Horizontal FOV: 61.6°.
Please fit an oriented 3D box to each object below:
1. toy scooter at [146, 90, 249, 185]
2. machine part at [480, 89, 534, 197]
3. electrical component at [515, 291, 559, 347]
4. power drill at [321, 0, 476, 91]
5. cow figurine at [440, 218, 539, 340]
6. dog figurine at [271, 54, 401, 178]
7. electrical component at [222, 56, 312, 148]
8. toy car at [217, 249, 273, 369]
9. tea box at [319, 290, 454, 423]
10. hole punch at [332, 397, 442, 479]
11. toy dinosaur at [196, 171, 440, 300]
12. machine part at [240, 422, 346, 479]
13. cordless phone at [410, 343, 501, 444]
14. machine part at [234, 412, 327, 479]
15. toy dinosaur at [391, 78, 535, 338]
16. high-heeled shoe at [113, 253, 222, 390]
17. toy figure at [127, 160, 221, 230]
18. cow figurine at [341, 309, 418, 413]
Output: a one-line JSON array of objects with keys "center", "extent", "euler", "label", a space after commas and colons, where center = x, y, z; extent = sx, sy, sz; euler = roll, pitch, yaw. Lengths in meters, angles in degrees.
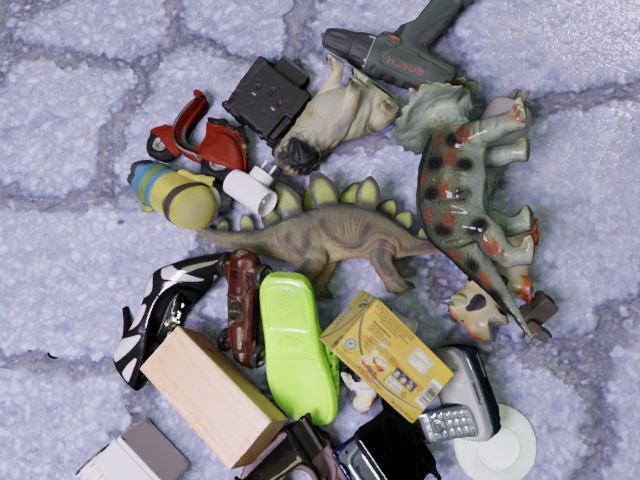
[{"center": [-0.190, -0.174, 0.894], "extent": [0.184, 0.075, 0.135], "euler": [21, 85, 9], "label": "toy scooter"}, {"center": [0.269, -0.139, 0.863], "extent": [0.079, 0.079, 0.243], "euler": [31, 86, 5], "label": "machine part"}, {"center": [0.333, 0.122, 0.829], "extent": [0.078, 0.102, 0.045], "euler": [-44, 88, 8], "label": "electrical component"}, {"center": [0.144, -0.357, 0.890], "extent": [0.232, 0.086, 0.207], "euler": [32, 83, 4], "label": "power drill"}, {"center": [0.266, 0.059, 0.835], "extent": [0.127, 0.085, 0.195], "euler": [6, 73, 29], "label": "cow figurine"}, {"center": [0.028, -0.177, 0.878], "extent": [0.172, 0.121, 0.190], "euler": [19, 118, -34], "label": "dog figurine"}, {"center": [-0.080, -0.237, 0.901], "extent": [0.115, 0.058, 0.134], "euler": [37, 88, 3], "label": "electrical component"}, {"center": [-0.121, 0.111, 0.830], "extent": [0.089, 0.053, 0.202], "euler": [18, 113, 29], "label": "toy car"}, {"center": [0.094, 0.164, 0.762], "extent": [0.098, 0.068, 0.169], "euler": [-46, 105, -8], "label": "tea box"}, {"center": [0.094, 0.323, 0.795], "extent": [0.142, 0.116, 0.092], "euler": [51, 130, 23], "label": "hole punch"}, {"center": [-0.002, -0.003, 0.856], "extent": [0.472, 0.105, 0.198], "euler": [-3, 77, 7], "label": "toy dinosaur"}, {"center": [-0.033, 0.379, 0.841], "extent": [0.179, 0.056, 0.179], "euler": [0, 84, 1], "label": "machine part"}, {"center": [0.175, 0.246, 0.839], "extent": [0.184, 0.088, 0.146], "euler": [-20, 84, 20], "label": "cordless phone"}, {"center": [-0.057, 0.318, 0.781], "extent": [0.139, 0.039, 0.084], "euler": [-32, 116, -19], "label": "machine part"}, {"center": [0.202, -0.067, 0.768], "extent": [0.192, 0.131, 0.404], "euler": [-3, 80, 25], "label": "toy dinosaur"}, {"center": [-0.232, 0.128, 0.850], "extent": [0.249, 0.086, 0.145], "euler": [-31, 63, 17], "label": "high-heeled shoe"}, {"center": [-0.239, -0.071, 0.859], "extent": [0.180, 0.082, 0.089], "euler": [27, 43, 24], "label": "toy figure"}, {"center": [0.078, 0.181, 0.848], "extent": [0.098, 0.068, 0.167], "euler": [29, 84, 9], "label": "cow figurine"}]
